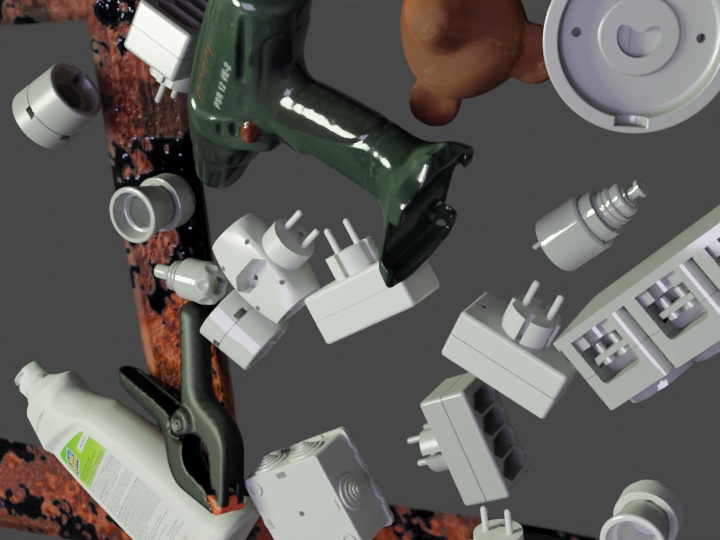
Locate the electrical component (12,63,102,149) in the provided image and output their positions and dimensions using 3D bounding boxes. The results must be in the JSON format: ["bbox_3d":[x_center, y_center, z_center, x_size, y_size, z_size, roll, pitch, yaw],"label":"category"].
[{"bbox_3d":[-0.242,-0.132,0.863,0.047,0.055,0.055,-32,91,30],"label":"electrical component"}]

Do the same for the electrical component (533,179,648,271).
[{"bbox_3d":[0.149,-0.032,0.687,0.078,0.040,0.040,-37,88,34],"label":"electrical component"}]

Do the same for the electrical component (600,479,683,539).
[{"bbox_3d":[0.192,0.173,0.728,0.045,0.055,0.045,10,112,26],"label":"electrical component"}]

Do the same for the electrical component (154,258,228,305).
[{"bbox_3d":[-0.139,0.006,0.867,0.061,0.035,0.035,13,114,28],"label":"electrical component"}]

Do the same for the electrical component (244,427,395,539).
[{"bbox_3d":[-0.035,0.185,0.863,0.100,0.048,0.099,-25,95,35],"label":"electrical component"}]

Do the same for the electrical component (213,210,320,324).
[{"bbox_3d":[-0.060,-0.012,0.810,0.077,0.043,0.079,49,122,6],"label":"electrical component"}]

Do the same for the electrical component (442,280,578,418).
[{"bbox_3d":[0.113,0.042,0.730,0.083,0.047,0.075,33,120,16],"label":"electrical component"}]

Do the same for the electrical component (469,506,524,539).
[{"bbox_3d":[0.104,0.212,0.798,0.077,0.044,0.079,1,108,29],"label":"electrical component"}]

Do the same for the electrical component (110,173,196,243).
[{"bbox_3d":[-0.162,-0.050,0.846,0.045,0.055,0.045,10,112,26],"label":"electrical component"}]

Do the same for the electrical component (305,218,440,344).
[{"bbox_3d":[0.000,0.000,0.778,0.083,0.047,0.075,-26,93,34],"label":"electrical component"}]

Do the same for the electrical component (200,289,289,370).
[{"bbox_3d":[-0.089,0.045,0.841,0.047,0.055,0.055,43,123,5],"label":"electrical component"}]

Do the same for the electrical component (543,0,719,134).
[{"bbox_3d":[0.159,-0.139,0.624,0.108,0.060,0.108,2,110,6],"label":"electrical component"}]

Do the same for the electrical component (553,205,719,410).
[{"bbox_3d":[0.203,0.014,0.643,0.061,0.089,0.150,51,124,4],"label":"electrical component"}]

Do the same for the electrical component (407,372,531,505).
[{"bbox_3d":[0.069,0.125,0.784,0.076,0.047,0.083,-21,97,33],"label":"electrical component"}]

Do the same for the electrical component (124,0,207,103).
[{"bbox_3d":[-0.127,-0.153,0.773,0.047,0.083,0.075,38,121,13],"label":"electrical component"}]
